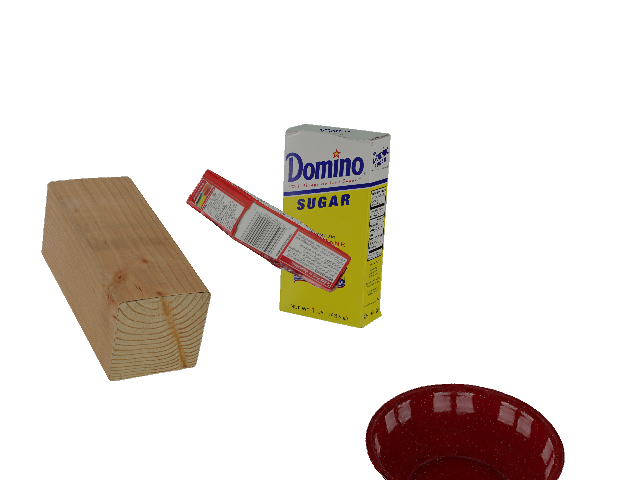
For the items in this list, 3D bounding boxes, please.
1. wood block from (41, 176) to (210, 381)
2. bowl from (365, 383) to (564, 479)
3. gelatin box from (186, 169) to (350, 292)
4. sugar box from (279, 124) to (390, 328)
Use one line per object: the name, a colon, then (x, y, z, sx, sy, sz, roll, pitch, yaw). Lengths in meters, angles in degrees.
wood block: (-0.193, 0.030, 1.030, 0.090, 0.091, 0.206, -6, 36, -31)
bowl: (0.117, 0.187, 0.885, 0.162, 0.055, 0.162, 0, 29, 0)
gelatin box: (-0.033, -0.006, 0.689, 0.089, 0.030, 0.073, 30, 2, -35)
sugar box: (0.012, -0.015, 0.986, 0.093, 0.176, 0.048, 9, 18, 28)
